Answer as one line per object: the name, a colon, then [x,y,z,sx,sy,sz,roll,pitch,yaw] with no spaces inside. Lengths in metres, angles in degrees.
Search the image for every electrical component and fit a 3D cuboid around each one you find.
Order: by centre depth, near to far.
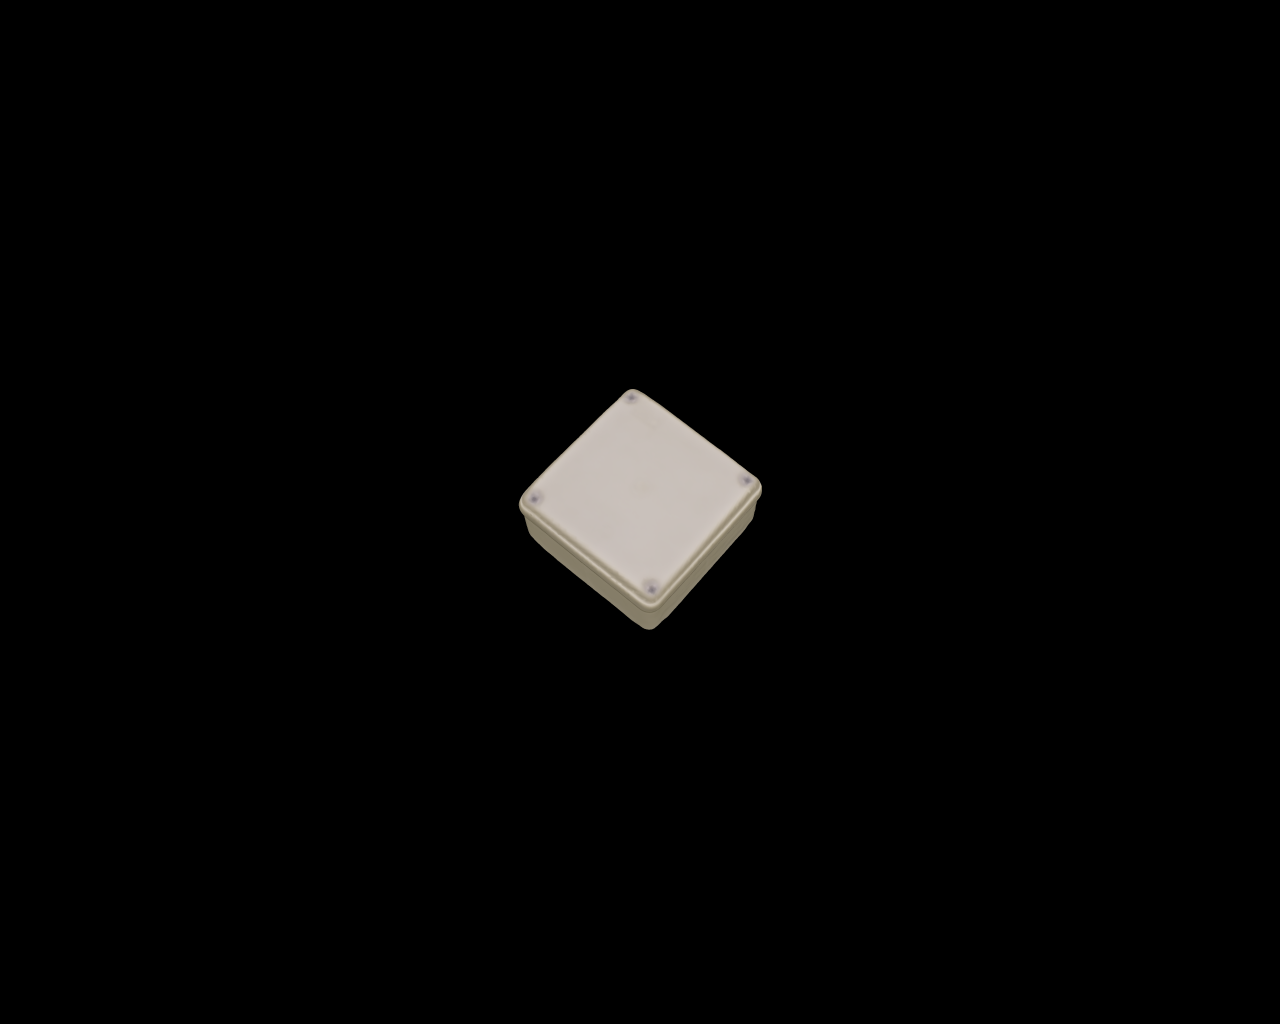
electrical component: [0.001,-0.003,0.650,0.109,0.109,0.056,38,-19,16]
